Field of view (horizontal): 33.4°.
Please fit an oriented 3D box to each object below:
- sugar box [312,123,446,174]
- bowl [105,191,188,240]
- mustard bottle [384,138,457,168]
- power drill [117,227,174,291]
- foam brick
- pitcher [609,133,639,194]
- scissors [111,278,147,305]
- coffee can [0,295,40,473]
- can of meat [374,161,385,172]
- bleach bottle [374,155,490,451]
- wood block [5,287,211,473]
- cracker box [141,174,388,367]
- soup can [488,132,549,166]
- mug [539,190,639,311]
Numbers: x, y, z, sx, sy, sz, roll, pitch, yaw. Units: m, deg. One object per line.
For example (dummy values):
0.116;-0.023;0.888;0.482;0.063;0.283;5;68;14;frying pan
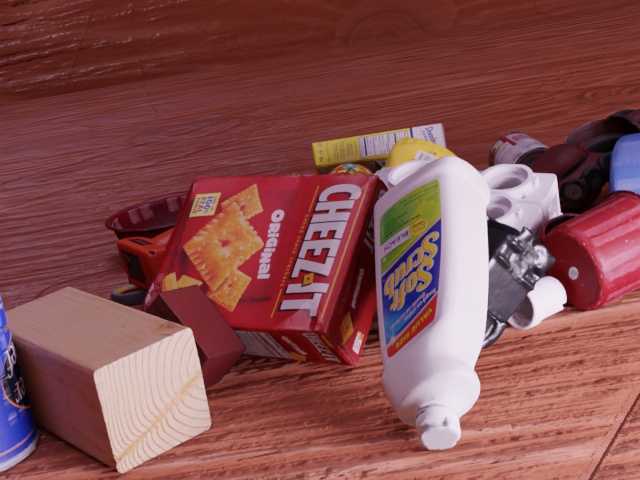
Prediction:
0.083;-0.108;1.443;0.176;0.048;0.093;-10;-23;5;sugar box
-0.187;-0.014;1.354;0.162;0.055;0.162;-9;17;3;bowl
0.098;-0.042;1.223;0.096;0.058;0.191;27;43;8;mustard bottle
-0.116;-0.003;1.183;0.187;0.057;0.185;-25;18;-28;power drill
-0.112;0.085;0.918;0.078;0.053;0.051;50;31;20;foam brick
0.417;-0.070;1.045;0.243;0.145;0.149;-4;17;30;pitcher
-0.151;0.053;1.183;0.202;0.016;0.096;3;23;39;scissors
-0.294;0.112;0.862;0.103;0.140;0.103;-9;17;3;coffee can
0.121;-0.073;1.360;0.084;0.057;0.102;-10;18;-6;can of meat
0.092;0.049;0.834;0.103;0.068;0.251;-33;34;29;bleach bottle
-0.191;0.110;0.895;0.090;0.090;0.206;-23;21;-36;wood block
-0.047;0.022;0.986;0.214;0.072;0.164;1;59;34;cracker box
0.256;-0.092;1.324;0.068;0.068;0.102;-12;17;-4;soup can
0.247;0.007;0.963;0.081;0.093;0.117;-24;37;-24;mug
